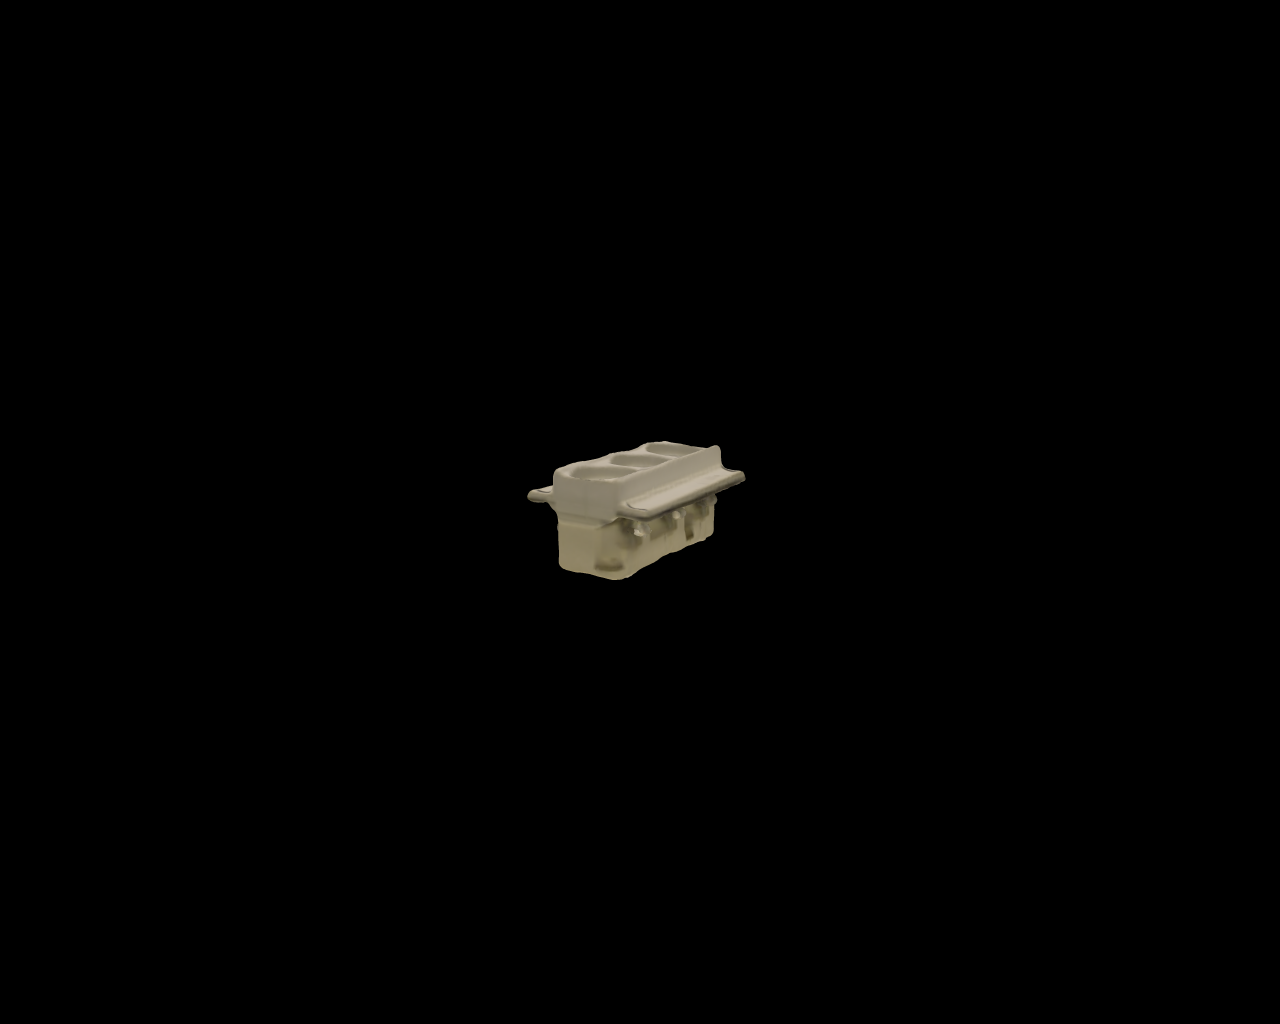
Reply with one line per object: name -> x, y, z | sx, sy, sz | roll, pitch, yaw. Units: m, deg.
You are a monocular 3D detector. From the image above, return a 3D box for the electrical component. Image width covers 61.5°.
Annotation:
electrical component -> 0.001, -0.003, 0.650 | 0.079, 0.063, 0.121 | 8, 16, 31
